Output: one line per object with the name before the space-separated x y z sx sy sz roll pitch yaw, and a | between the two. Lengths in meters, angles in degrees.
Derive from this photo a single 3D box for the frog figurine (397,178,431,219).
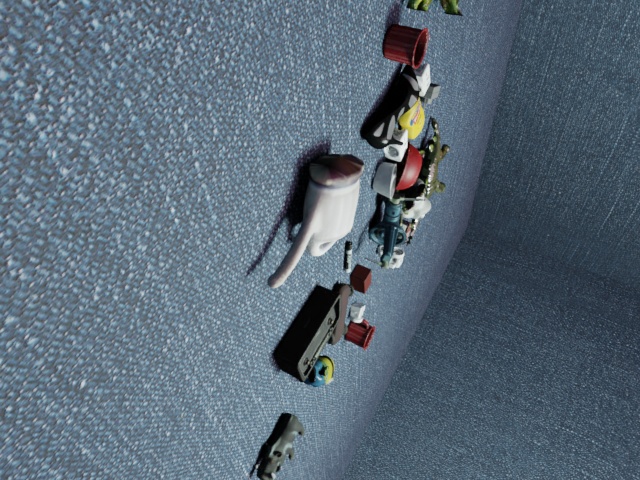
frog figurine | 0.314 -0.138 1.747 0.159 0.123 0.137 18 87 -67

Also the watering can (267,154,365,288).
watering can | 0.003 -0.054 1.081 0.353 0.104 0.219 -41 145 -51

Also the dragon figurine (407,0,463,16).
dragon figurine | 0.297 -0.671 1.243 0.417 0.122 0.238 -50 146 -59
